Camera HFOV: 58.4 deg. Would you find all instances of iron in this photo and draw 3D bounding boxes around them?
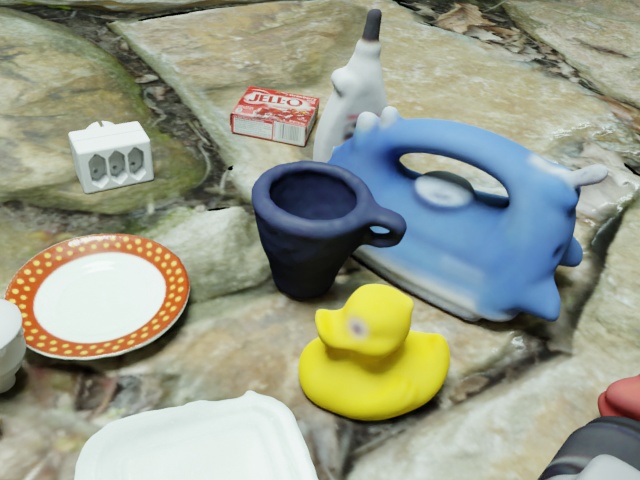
[{"bbox_3d":[0.097,-0.042,0.480,0.257,0.141,0.119,25,43,20],"label":"iron"}]

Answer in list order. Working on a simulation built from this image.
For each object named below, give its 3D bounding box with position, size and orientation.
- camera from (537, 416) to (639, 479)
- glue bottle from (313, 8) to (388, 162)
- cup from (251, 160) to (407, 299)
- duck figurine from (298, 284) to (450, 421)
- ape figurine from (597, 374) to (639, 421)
[{"bbox_3d":[0.153,0.157,0.285,0.142,0.101,0.137,35,47,28],"label":"camera"},{"bbox_3d":[0.038,-0.137,0.558,0.078,0.173,0.037,-9,43,-19],"label":"glue bottle"},{"bbox_3d":[0.004,0.002,0.449,0.117,0.095,0.092,14,40,8],"label":"cup"},{"bbox_3d":[0.040,0.067,0.384,0.104,0.086,0.077,1,40,-8],"label":"duck figurine"},{"bbox_3d":[0.228,0.102,0.369,0.077,0.092,0.076,14,40,8],"label":"ape figurine"}]
